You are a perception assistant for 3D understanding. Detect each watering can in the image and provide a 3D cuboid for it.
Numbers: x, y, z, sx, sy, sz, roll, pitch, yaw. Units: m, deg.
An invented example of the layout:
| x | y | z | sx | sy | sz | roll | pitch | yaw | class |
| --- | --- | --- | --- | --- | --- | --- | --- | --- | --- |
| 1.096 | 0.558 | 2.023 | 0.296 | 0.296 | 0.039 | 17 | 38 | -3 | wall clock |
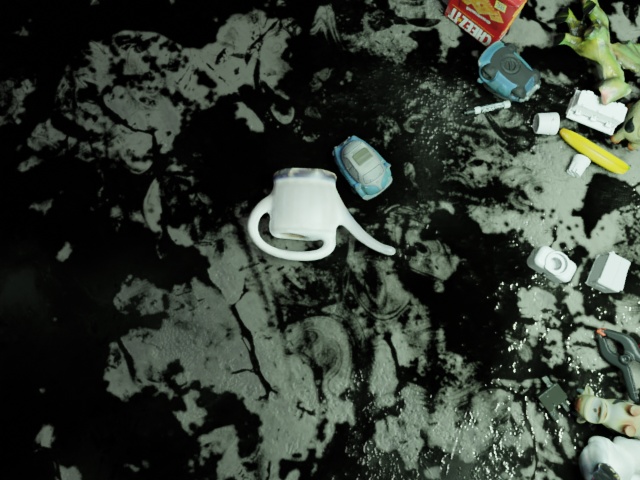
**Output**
| x | y | z | sx | sy | sz | roll | pitch | yaw | class |
| --- | --- | --- | --- | --- | --- | --- | --- | --- | --- |
| 0.004 | -0.061 | 1.217 | 0.348 | 0.226 | 0.103 | 2 | -11 | 0 | watering can |

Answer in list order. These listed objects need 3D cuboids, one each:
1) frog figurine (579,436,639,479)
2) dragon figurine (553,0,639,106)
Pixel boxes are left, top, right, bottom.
| x | y | z | sx | sy | sz | roll | pitch | yaw | class |
| --- | --- | --- | --- | --- | --- | --- | --- | --- | --- |
| 0.655 | 0.492 | 1.142 | 0.162 | 0.138 | 0.120 | -31 | -19 | -41 | frog figurine |
| 0.740 | -0.518 | 1.325 | 0.241 | 0.418 | 0.120 | 28 | -27 | -14 | dragon figurine |
